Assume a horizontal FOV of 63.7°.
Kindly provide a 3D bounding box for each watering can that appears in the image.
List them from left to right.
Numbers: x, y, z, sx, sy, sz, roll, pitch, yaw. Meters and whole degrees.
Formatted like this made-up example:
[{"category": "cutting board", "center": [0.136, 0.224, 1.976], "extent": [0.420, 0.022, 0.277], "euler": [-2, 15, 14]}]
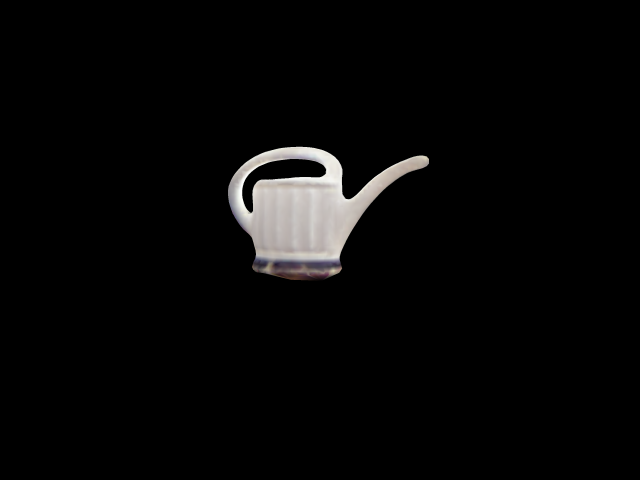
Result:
[{"category": "watering can", "center": [0.003, -0.043, 0.850], "extent": [0.347, 0.224, 0.104], "euler": [2, 3, 20]}]
